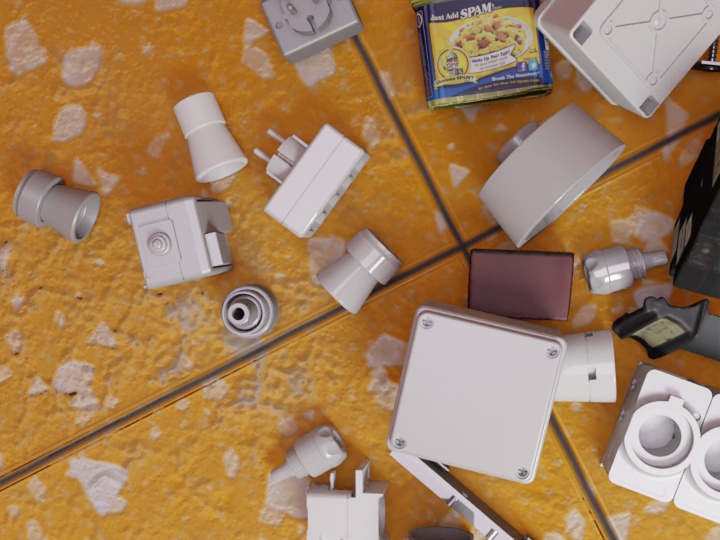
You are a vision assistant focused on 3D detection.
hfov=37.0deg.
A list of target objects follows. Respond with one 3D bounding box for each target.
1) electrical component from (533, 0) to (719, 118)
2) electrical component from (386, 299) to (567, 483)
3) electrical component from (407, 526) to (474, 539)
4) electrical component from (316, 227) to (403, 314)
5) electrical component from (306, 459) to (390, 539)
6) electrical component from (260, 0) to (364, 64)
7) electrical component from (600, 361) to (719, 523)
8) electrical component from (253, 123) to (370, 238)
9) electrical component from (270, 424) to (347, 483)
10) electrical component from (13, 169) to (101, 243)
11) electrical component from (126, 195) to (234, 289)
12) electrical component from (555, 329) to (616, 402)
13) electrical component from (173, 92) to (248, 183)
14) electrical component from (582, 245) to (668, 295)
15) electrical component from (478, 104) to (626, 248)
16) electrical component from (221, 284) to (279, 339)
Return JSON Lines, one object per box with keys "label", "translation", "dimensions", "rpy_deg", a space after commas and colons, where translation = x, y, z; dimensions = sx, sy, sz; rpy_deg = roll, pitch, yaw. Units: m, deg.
{"label": "electrical component", "translation": [0.201, -0.186, 0.781], "dimensions": [0.109, 0.056, 0.108], "rpy_deg": [36, 97, -34]}
{"label": "electrical component", "translation": [0.084, 0.086, 0.780], "dimensions": [0.109, 0.056, 0.108], "rpy_deg": [13, 98, 6]}
{"label": "electrical component", "translation": [0.061, 0.230, 0.818], "dimensions": [0.050, 0.089, 0.055], "rpy_deg": [1, 92, 6]}
{"label": "electrical component", "translation": [0.000, 0.000, 0.840], "dimensions": [0.045, 0.045, 0.055], "rpy_deg": [45, 95, 3]}
{"label": "electrical component", "translation": [-0.010, 0.193, 0.849], "dimensions": [0.064, 0.042, 0.081], "rpy_deg": [0, 91, 10]}
{"label": "electrical component", "translation": [-0.039, -0.197, 0.822], "dimensions": [0.066, 0.077, 0.047], "rpy_deg": [-24, 89, 7]}
{"label": "electrical component", "translation": [0.269, 0.138, 0.806], "dimensions": [0.150, 0.062, 0.089], "rpy_deg": [20, 94, 5]}
{"label": "electrical component", "translation": [-0.048, -0.080, 0.842], "dimensions": [0.076, 0.047, 0.083], "rpy_deg": [37, 96, 5]}
{"label": "electrical component", "translation": [-0.043, 0.150, 0.855], "dimensions": [0.061, 0.035, 0.035], "rpy_deg": [-32, 88, 8]}
{"label": "electrical component", "translation": [-0.244, -0.052, 0.866], "dimensions": [0.055, 0.045, 0.045], "rpy_deg": [23, 94, 5]}
{"label": "electrical component", "translation": [-0.135, -0.023, 0.828], "dimensions": [0.061, 0.096, 0.061], "rpy_deg": [-13, 91, 6]}
{"label": "electrical component", "translation": [0.169, 0.074, 0.820], "dimensions": [0.047, 0.055, 0.055], "rpy_deg": [-4, 91, 10]}
{"label": "electrical component", "translation": [-0.121, -0.107, 0.853], "dimensions": [0.044, 0.044, 0.065], "rpy_deg": [-24, 84, 6]}
{"label": "electrical component", "translation": [0.204, -0.003, 0.823], "dimensions": [0.061, 0.035, 0.035], "rpy_deg": [-14, 90, 4]}
{"label": "electrical component", "translation": [0.135, -0.075, 0.794], "dimensions": [0.108, 0.108, 0.060], "rpy_deg": [-44, 80, 6]}
{"label": "electrical component", "translation": [-0.088, 0.033, 0.842], "dimensions": [0.043, 0.062, 0.043], "rpy_deg": [0, 91, 7]}
